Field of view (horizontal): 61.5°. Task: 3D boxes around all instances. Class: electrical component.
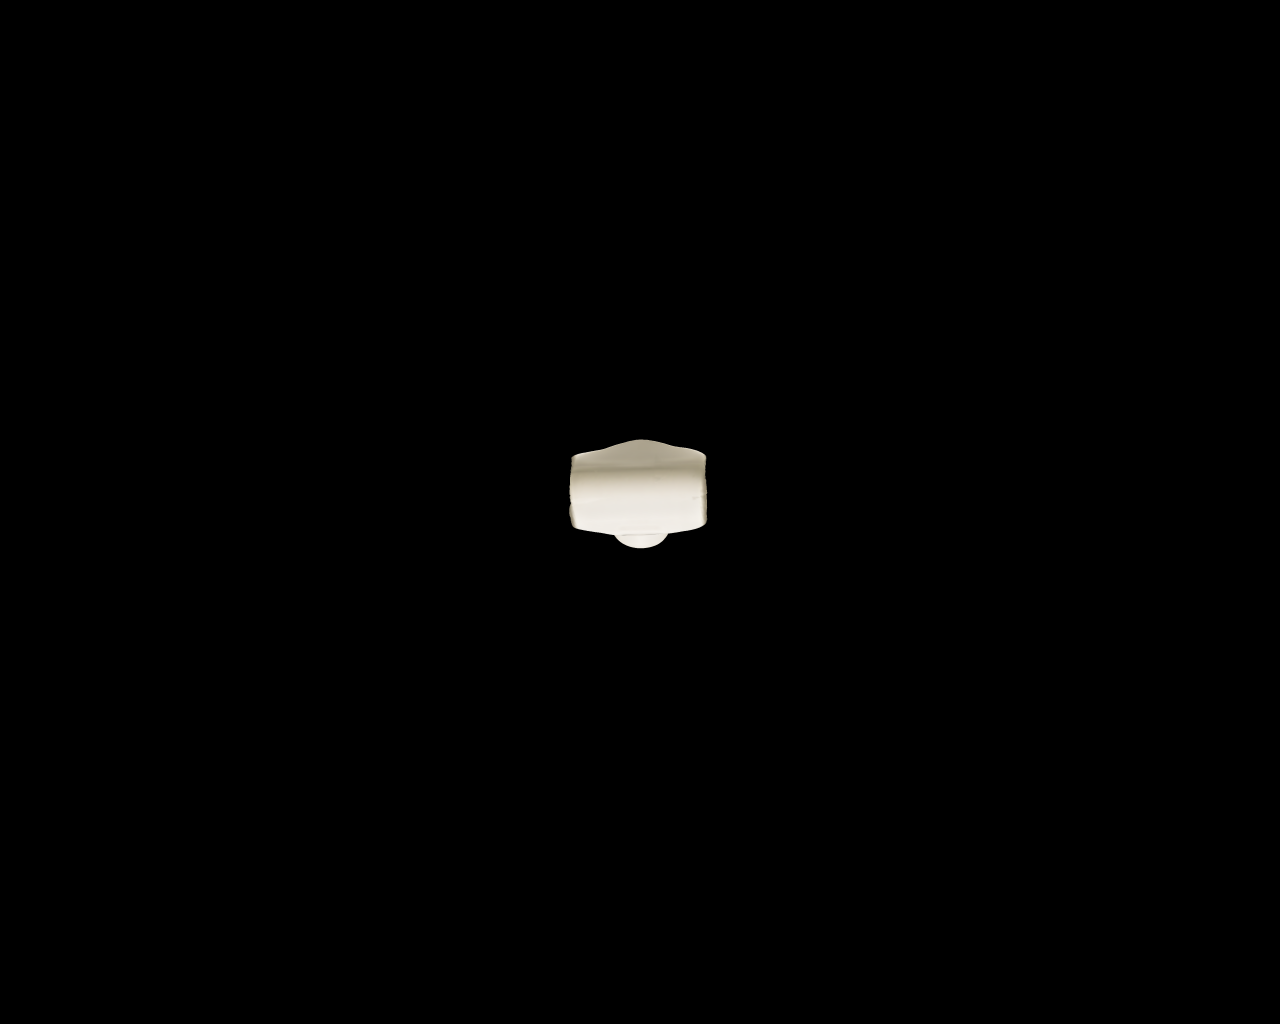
[{"bbox_3d":[0.001,-0.003,0.650,0.077,0.043,0.079,-2,-35,2],"label":"electrical component"}]
